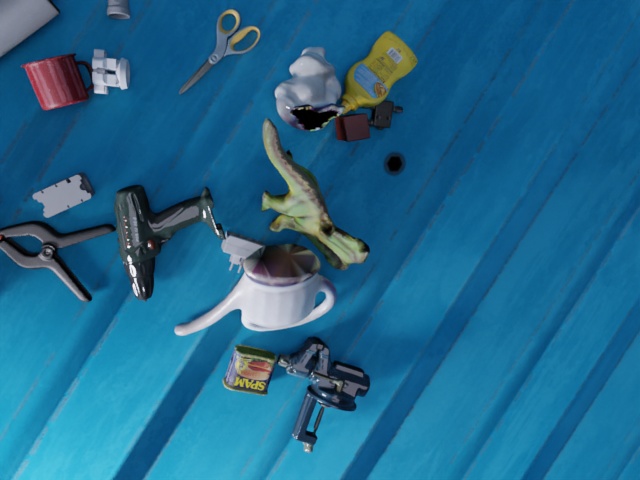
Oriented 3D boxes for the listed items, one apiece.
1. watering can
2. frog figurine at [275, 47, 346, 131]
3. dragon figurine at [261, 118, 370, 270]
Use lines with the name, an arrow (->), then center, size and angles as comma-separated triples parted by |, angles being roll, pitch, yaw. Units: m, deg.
watering can -> -0.126, 0.117, 1.067 | 0.348, 0.106, 0.219 | -5, 132, -15
frog figurine -> -0.026, -0.308, 1.045 | 0.137, 0.120, 0.162 | -11, 68, -5
dragon figurine -> 0.003, -0.050, 0.990 | 0.245, 0.403, 0.123 | 35, 74, 18
